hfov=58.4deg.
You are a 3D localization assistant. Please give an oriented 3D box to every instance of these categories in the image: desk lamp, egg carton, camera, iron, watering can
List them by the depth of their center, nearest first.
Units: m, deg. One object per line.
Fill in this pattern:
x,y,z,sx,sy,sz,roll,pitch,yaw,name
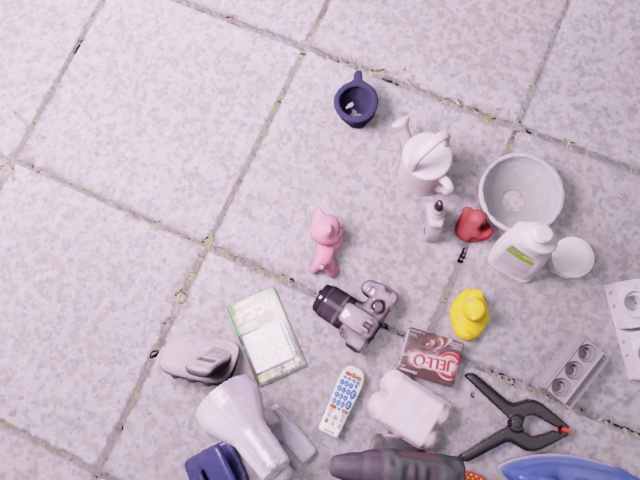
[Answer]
0.456,0.449,1.012,0.258,0.141,0.119,12,80,7,iron
-0.110,0.348,1.037,0.118,0.213,0.203,-43,79,-5,desk lamp
0.170,0.326,1.095,0.150,0.069,0.107,30,82,9,egg carton
0.064,0.132,1.126,0.136,0.101,0.143,32,83,10,camera
0.203,-0.165,1.127,0.172,0.194,0.101,32,83,10,watering can

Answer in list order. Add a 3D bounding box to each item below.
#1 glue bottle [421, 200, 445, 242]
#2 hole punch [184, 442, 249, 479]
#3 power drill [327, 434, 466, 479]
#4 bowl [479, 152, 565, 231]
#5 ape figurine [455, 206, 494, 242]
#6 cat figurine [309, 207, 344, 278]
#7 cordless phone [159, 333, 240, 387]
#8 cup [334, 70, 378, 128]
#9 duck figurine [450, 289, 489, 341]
0.223,-0.048,1.113,0.037,0.173,0.078,-2,78,4,glue bottle
-0.200,0.451,1.086,0.101,0.091,0.108,-30,78,-2,hole punch
0.133,0.396,1.012,0.229,0.208,0.076,3,79,5,power drill
0.399,-0.086,1.158,0.167,0.075,0.167,-1,79,4,bowl
0.309,-0.035,1.146,0.076,0.092,0.078,-22,78,0,ape figurine
0.011,0.004,1.147,0.067,0.118,0.128,6,79,6,cat figurine
-0.240,0.227,1.086,0.147,0.185,0.094,7,79,6,cordless phone
0.077,-0.289,1.213,0.091,0.095,0.118,3,79,5,cup
0.296,0.143,1.114,0.077,0.086,0.104,13,80,7,duck figurine
